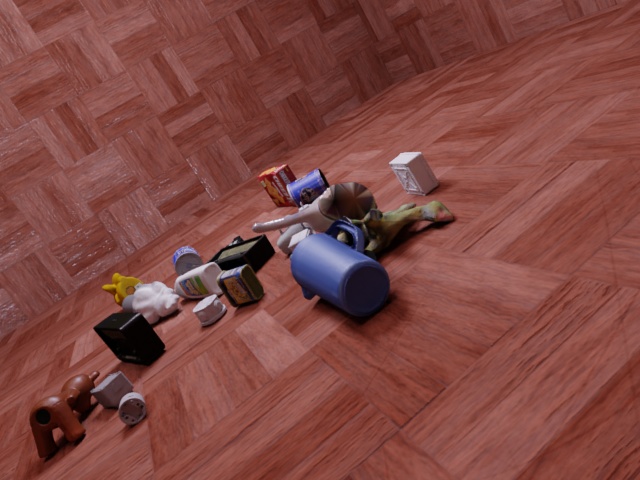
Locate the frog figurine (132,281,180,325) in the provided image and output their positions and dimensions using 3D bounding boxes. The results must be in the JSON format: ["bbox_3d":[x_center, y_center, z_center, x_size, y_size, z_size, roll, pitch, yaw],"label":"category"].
[{"bbox_3d":[-0.525,0.204,1.644,0.159,0.121,0.139,6,72,51],"label":"frog figurine"}]

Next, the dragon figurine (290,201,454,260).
[{"bbox_3d":[0.129,-0.025,1.252,0.407,0.122,0.245,-11,8,44],"label":"dragon figurine"}]

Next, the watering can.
[{"bbox_3d":[0.004,-0.069,1.369,0.349,0.105,0.221,-9,-11,-19],"label":"watering can"}]
